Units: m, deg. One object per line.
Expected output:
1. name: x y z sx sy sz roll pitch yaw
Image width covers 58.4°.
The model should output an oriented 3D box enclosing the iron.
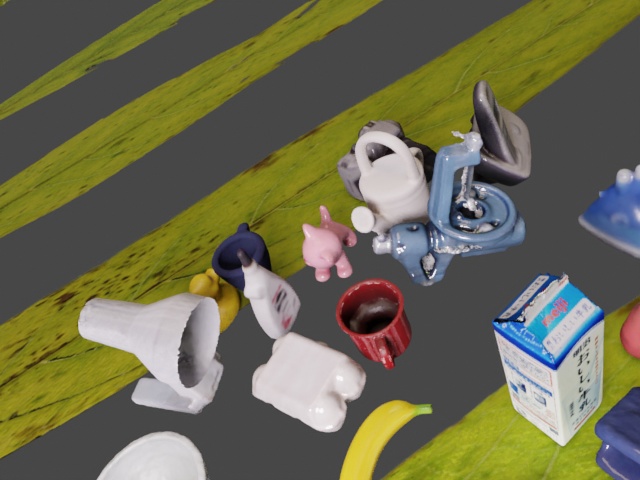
1. iron: 0.454 -0.044 0.707 0.257 0.142 0.119 12 57 33

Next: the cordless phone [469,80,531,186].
1. cordless phone: 0.273 -0.188 0.891 0.094 0.185 0.147 -6 48 21

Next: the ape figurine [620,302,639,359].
1. ape figurine: 0.383 0.094 0.651 0.076 0.092 0.078 -7 48 20

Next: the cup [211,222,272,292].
1. cup: -0.115 0.038 0.935 0.091 0.095 0.117 -14 46 14

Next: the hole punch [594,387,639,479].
1. hole punch: 0.341 0.201 0.574 0.101 0.091 0.108 -44 47 -16

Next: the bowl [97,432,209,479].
1. bowl: -0.203 0.335 0.721 0.167 0.075 0.167 -13 46 14

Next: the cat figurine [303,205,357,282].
1. cat figurine: 0.008 0.003 0.892 0.067 0.118 0.128 -10 47 18

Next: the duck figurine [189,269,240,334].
1. duck figurine: -0.180 0.095 0.920 0.077 0.086 0.104 -1 50 24

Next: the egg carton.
1. egg carton: -0.015 0.189 0.769 0.149 0.070 0.107 15 58 35

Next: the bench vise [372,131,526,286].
1. bench vise: 0.172 -0.033 0.774 0.207 0.220 0.121 -32 45 -4

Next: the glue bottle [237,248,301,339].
1. glue bottle: -0.081 0.071 0.833 0.037 0.174 0.078 0 51 26

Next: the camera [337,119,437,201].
1. camera: 0.120 -0.138 0.979 0.136 0.101 0.143 28 66 40

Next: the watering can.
1. watering can: 0.109 -0.079 0.864 0.100 0.195 0.173 -5 49 22

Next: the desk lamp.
1. desk lamp: -0.217 0.155 0.792 0.202 0.214 0.118 -1 50 25
